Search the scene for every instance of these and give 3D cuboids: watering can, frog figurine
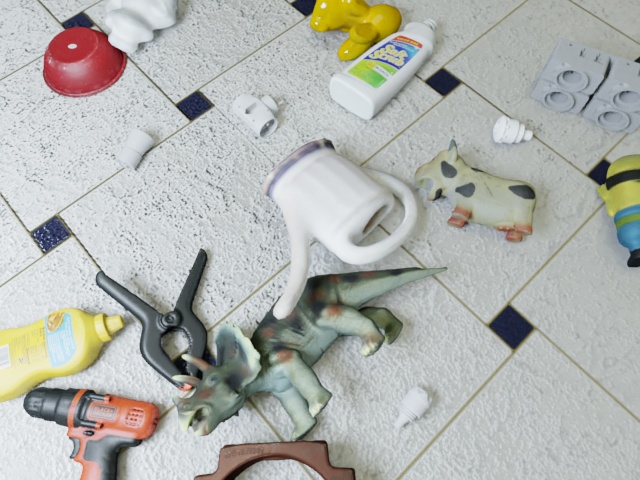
[{"bbox_3d":[0.002,-0.039,0.769,0.226,0.101,0.353,40,48,20],"label":"watering can"},{"bbox_3d":[-0.350,-0.440,1.007,0.137,0.159,0.123,3,3,-10],"label":"frog figurine"}]
